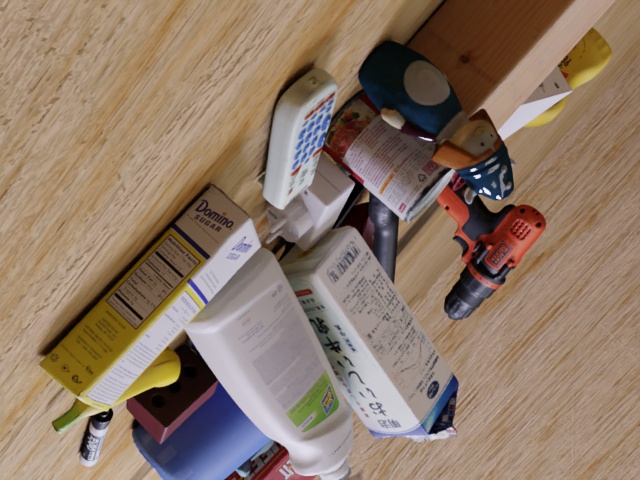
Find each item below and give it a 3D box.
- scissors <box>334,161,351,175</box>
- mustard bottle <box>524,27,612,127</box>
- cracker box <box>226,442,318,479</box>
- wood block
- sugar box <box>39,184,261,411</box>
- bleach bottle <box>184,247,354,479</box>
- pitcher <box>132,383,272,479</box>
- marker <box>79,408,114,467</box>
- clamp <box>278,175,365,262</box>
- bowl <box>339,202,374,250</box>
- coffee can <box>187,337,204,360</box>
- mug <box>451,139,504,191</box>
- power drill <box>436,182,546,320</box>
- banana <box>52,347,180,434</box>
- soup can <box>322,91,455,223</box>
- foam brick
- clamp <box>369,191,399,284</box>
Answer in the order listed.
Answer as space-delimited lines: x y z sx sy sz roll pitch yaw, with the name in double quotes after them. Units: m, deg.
0.080 -0.130 1.033 0.201 0.016 0.096 -43 171 -23 "scissors"
0.271 -0.199 1.335 0.191 0.096 0.058 -45 171 -15 "mustard bottle"
-0.094 0.303 1.517 0.164 0.072 0.214 -47 -154 -5 "cracker box"
0.164 -0.185 0.924 0.206 0.091 0.090 -48 161 5 "wood block"
-0.120 0.044 0.783 0.176 0.048 0.093 -49 170 -10 "sugar box"
-0.036 0.130 0.948 0.102 0.250 0.068 -42 -147 -27 "bleach bottle"
-0.091 0.173 1.204 0.242 0.145 0.149 -42 154 -10 "pitcher"
-0.212 0.185 1.010 0.020 0.020 0.121 -41 168 -34 "marker"
-0.007 0.001 1.105 0.120 0.039 0.172 -34 161 -35 "clamp"
0.036 0.026 1.215 0.162 0.055 0.162 7 90 -75 "bowl"
-0.050 0.117 1.077 0.102 0.140 0.103 -46 170 -11 "coffee can"
0.143 -0.110 1.181 0.117 0.081 0.093 -38 167 -43 "mug"
0.170 -0.011 1.375 0.185 0.188 0.057 -53 170 23 "power drill"
-0.161 0.118 0.930 0.070 0.037 0.197 -31 174 18 "banana"
0.059 -0.072 0.914 0.068 0.102 0.068 -46 170 -11 "soup can"
-0.147 0.153 1.064 0.078 0.053 0.051 -43 170 -28 "foam brick"
0.077 -0.051 1.154 0.210 0.036 0.164 80 21 -55 "clamp"
